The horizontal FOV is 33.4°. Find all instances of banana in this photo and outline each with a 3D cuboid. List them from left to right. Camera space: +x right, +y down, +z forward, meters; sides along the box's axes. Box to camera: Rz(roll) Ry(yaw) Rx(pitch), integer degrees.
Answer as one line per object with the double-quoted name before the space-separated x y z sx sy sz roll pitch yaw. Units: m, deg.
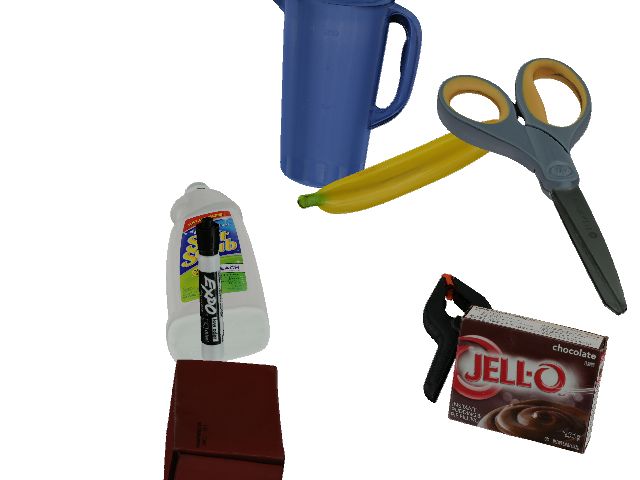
"banana" 0.079 -0.062 0.977 0.198 0.037 0.069 -22 2 11

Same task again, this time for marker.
"marker" -0.087 0.039 0.845 0.020 0.121 0.020 0 23 0

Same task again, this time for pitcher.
"pitcher" 0.022 -0.190 1.314 0.144 0.243 0.149 -8 29 -27

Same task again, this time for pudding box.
"pudding box" 0.162 0.108 0.840 0.114 0.090 0.039 11 21 18

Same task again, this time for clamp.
"clamp" 0.167 0.105 1.162 0.120 0.171 0.039 4 -44 -4

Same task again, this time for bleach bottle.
"bleach bottle" -0.120 0.020 1.107 0.102 0.068 0.251 -9 37 -9

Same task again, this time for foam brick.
"foam brick" -0.048 0.100 0.514 0.053 0.051 0.078 7 26 -8

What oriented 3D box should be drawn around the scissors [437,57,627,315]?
"scissors" 0.106 -0.038 0.563 0.096 0.016 0.201 4 42 7
